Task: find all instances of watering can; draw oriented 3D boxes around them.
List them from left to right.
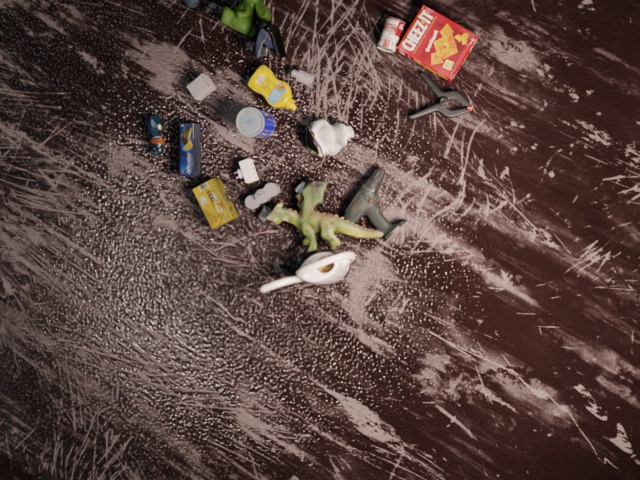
[{"bbox_3d":[-0.026,0.115,1.810,0.346,0.223,0.105,-23,74,15],"label":"watering can"}]

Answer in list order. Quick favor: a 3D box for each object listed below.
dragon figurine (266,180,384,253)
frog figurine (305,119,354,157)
[{"bbox_3d":[0.005,-0.091,1.806,0.409,0.123,0.241,-10,100,20],"label":"dragon figurine"},{"bbox_3d":[0.033,-0.368,1.818,0.161,0.121,0.138,-28,82,-22],"label":"frog figurine"}]
